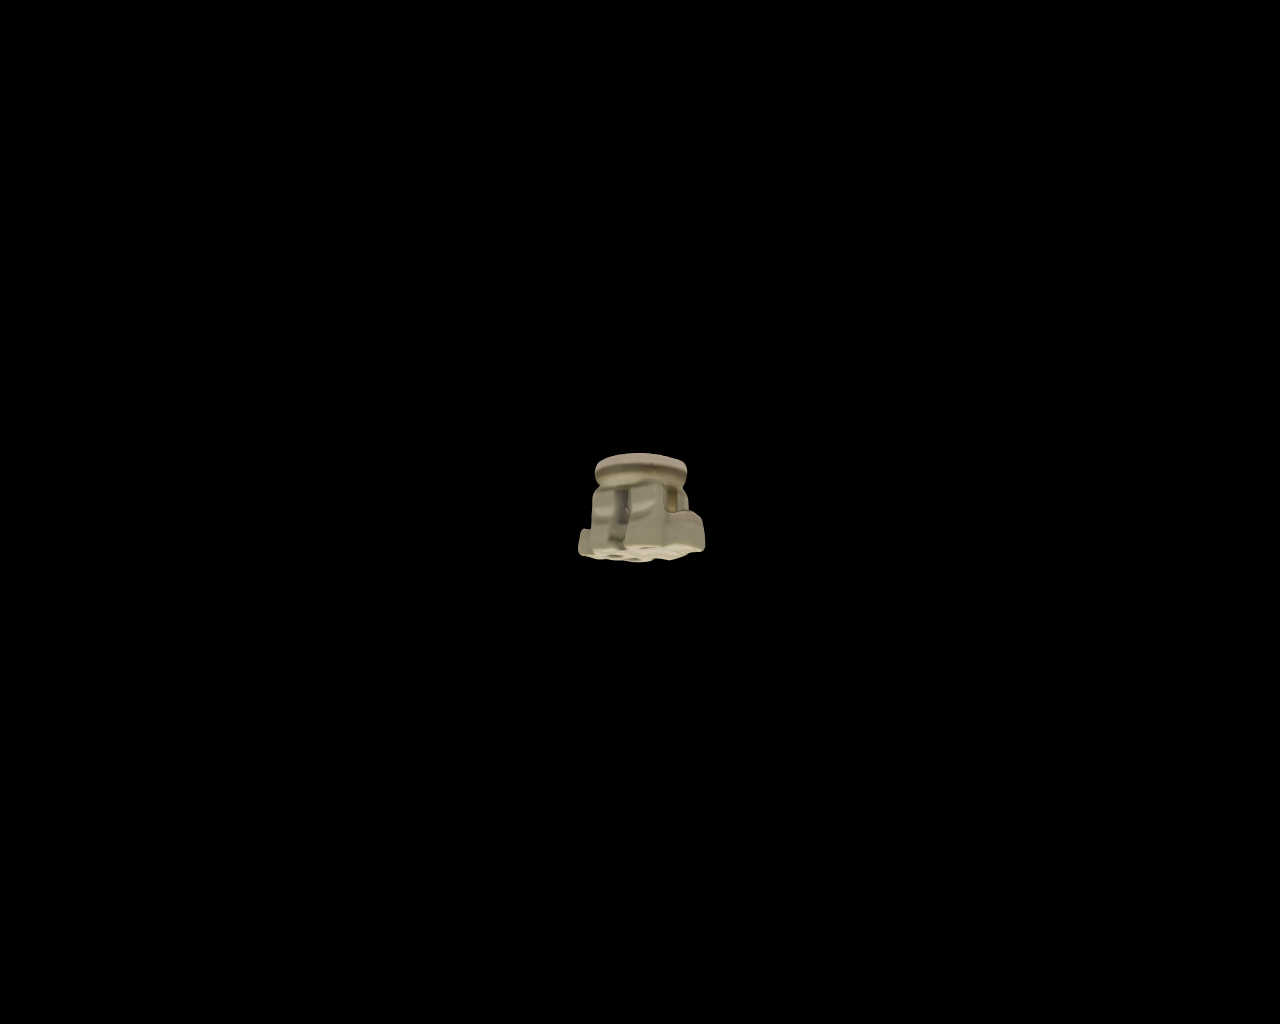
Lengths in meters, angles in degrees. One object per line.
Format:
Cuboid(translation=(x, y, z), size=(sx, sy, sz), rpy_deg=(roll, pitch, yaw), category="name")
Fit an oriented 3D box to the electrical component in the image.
Cuboid(translation=(0.001, -0.003, 0.650), size=(0.078, 0.057, 0.058), rpy_deg=(-7, -14, 30), category="electrical component")
